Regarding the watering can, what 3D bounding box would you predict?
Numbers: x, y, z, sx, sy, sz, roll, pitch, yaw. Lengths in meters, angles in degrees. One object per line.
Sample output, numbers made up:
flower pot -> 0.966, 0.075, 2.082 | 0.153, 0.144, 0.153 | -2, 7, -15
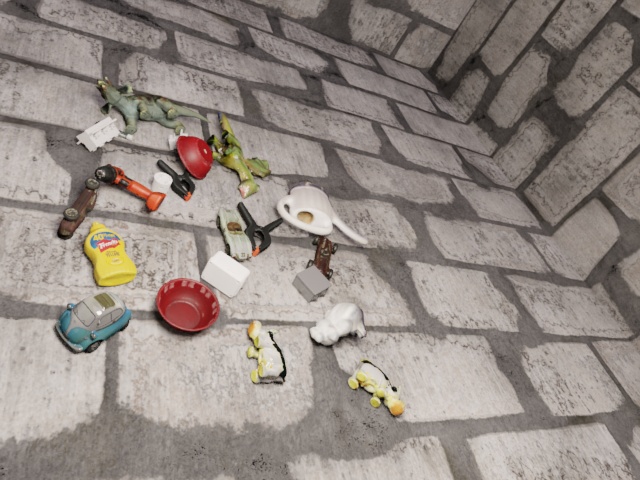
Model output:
watering can -> 0.006, -0.092, 1.835 | 0.346, 0.102, 0.230 | 17, 38, -19

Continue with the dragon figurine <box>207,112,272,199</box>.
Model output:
dragon figurine -> -0.286, -0.310, 1.902 | 0.240, 0.120, 0.421 | 32, 34, -32

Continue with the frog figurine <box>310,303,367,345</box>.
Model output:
frog figurine -> 0.044, 0.239, 1.481 | 0.159, 0.122, 0.138 | 4, 11, -22
